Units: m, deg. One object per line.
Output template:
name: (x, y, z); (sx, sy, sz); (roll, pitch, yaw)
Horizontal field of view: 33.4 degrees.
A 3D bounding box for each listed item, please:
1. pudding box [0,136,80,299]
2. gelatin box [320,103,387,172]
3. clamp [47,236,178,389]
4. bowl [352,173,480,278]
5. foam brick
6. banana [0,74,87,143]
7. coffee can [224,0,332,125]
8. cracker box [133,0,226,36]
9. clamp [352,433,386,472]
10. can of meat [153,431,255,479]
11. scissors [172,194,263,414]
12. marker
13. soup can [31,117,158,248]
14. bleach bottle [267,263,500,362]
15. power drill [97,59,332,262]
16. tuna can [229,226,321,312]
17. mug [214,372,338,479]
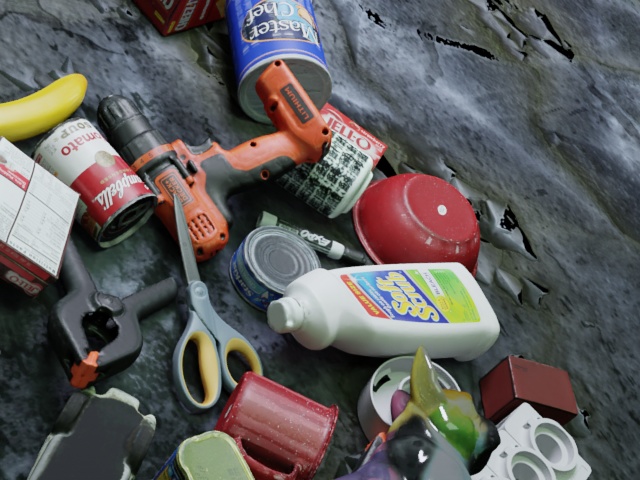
pudding box: (-0.249, -0.020, 0.873); (0.090, 0.039, 0.113); (41, 32, -29)
gelatin box: (0.023, -0.105, 1.191); (0.089, 0.030, 0.073); (36, 42, -2)
clamp: (-0.173, 0.063, 0.889); (0.120, 0.039, 0.171); (15, 34, -19)
bowl: (0.118, -0.019, 1.163); (0.162, 0.055, 0.162); (18, 46, -20)
foam brick: (0.209, 0.157, 1.072); (0.078, 0.051, 0.053); (18, 45, -22)
banana: (-0.290, -0.120, 0.988); (0.197, 0.037, 0.070); (-15, 66, -42)
coffee can: (-0.048, -0.212, 1.184); (0.102, 0.103, 0.140); (10, 49, -27)
cracker box: (-0.144, -0.340, 1.254); (0.164, 0.072, 0.213); (49, 44, 13)
clamp: (0.055, 0.261, 0.888); (0.164, 0.036, 0.210); (5, 52, -28)
can of meat: (-0.086, 0.206, 0.805); (0.057, 0.084, 0.102); (-12, 61, -40)
scissors: (-0.093, 0.059, 0.952); (0.096, 0.016, 0.202); (17, 58, -32)
marker: (-0.007, 0.001, 1.086); (0.121, 0.020, 0.020); (22, 44, -16)
soup can: (-0.204, -0.052, 0.964); (0.102, 0.069, 0.068); (47, 43, 12)
bleach bottle: (0.057, 0.073, 1.010); (0.250, 0.068, 0.102); (-1, 54, -43)
power drill: (-0.098, -0.096, 1.026); (0.187, 0.057, 0.184); (-33, 84, -14)
tuna can: (-0.042, 0.029, 1.028); (0.086, 0.034, 0.086); (19, 45, -20)
mug: (-0.042, 0.163, 0.862); (0.081, 0.093, 0.117); (27, 17, -5)
